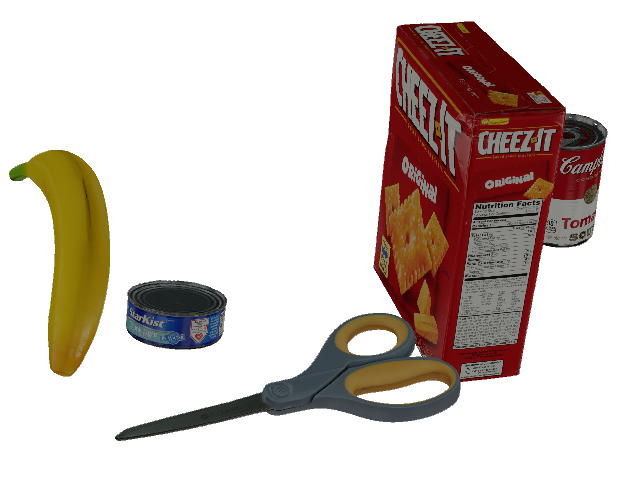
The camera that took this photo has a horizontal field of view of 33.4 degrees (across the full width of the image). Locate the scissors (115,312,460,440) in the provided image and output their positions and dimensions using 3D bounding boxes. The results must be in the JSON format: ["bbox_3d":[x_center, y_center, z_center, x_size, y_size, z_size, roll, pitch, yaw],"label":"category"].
[{"bbox_3d":[-0.018,0.080,0.637,0.201,0.016,0.096,-2,35,-6],"label":"scissors"}]

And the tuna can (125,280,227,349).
[{"bbox_3d":[-0.125,0.064,0.924,0.086,0.034,0.086,7,16,-2],"label":"tuna can"}]

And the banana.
[{"bbox_3d":[-0.171,-0.001,0.725,0.037,0.198,0.070,18,-55,-37],"label":"banana"}]

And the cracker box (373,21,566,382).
[{"bbox_3d":[0.097,-0.030,0.776,0.072,0.214,0.164,-6,32,-14],"label":"cracker box"}]

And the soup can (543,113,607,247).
[{"bbox_3d":[0.215,-0.053,0.953,0.068,0.102,0.068,-1,31,0],"label":"soup can"}]
